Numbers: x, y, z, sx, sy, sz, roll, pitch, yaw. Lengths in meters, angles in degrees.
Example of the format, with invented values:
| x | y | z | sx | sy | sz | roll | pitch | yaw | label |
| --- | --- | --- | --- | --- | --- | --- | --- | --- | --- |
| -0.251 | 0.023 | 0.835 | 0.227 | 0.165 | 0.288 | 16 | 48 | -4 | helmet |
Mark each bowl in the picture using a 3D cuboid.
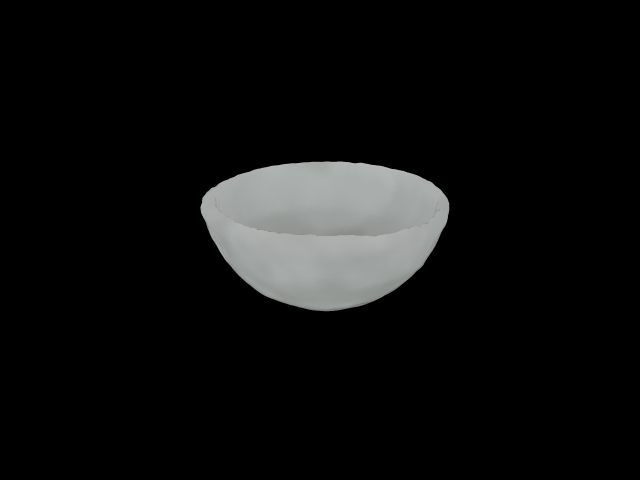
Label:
| x | y | z | sx | sy | sz | roll | pitch | yaw | label |
| --- | --- | --- | --- | --- | --- | --- | --- | --- | --- |
| 0.004 | 0.001 | 0.400 | 0.167 | 0.075 | 0.167 | 0 | 23 | 0 | bowl |
